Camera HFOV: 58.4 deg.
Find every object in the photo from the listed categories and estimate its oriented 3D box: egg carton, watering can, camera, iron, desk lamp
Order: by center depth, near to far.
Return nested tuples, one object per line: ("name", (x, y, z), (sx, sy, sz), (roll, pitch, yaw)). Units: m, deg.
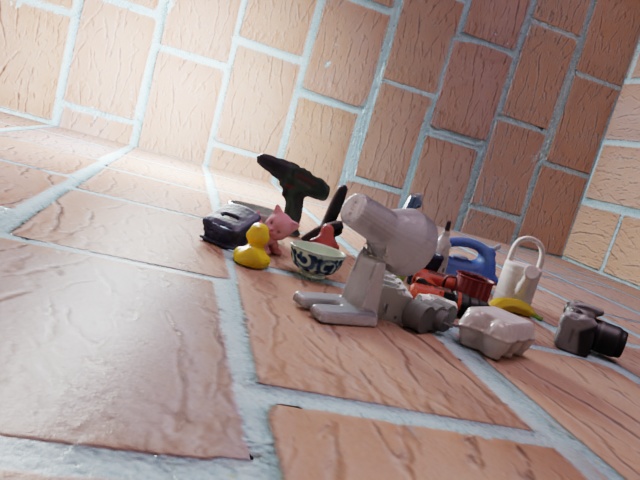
("desk lamp", (0.086, 0.034, 0.978), (0.204, 0.213, 0.117), (9, 11, -38))
("egg carton", (0.320, 0.167, 1.040), (0.107, 0.069, 0.151), (23, 12, 40))
("camera", (0.587, 0.196, 1.235), (0.136, 0.101, 0.144), (20, 10, 24))
("watering can", (0.541, 0.086, 1.525), (0.101, 0.194, 0.172), (13, 9, -17))
("iron", (0.397, 0.051, 1.660), (0.258, 0.141, 0.118), (15, 9, -6))

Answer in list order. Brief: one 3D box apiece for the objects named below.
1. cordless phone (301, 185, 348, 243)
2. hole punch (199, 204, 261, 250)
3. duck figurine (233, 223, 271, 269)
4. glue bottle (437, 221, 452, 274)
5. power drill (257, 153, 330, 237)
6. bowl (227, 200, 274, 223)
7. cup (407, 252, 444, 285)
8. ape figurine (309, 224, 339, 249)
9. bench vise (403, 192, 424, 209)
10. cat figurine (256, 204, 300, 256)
("cordless phone", (0.023, -0.068, 1.592), (0.094, 0.185, 0.148), (18, 9, 11))
("hole punch", (-0.199, -0.032, 1.279), (0.108, 0.091, 0.101), (20, 10, 24))
("duck figurine", (-0.131, 0.008, 1.167), (0.077, 0.086, 0.104), (16, 9, 0))
("glue bottle", (0.330, 0.030, 1.567), (0.037, 0.173, 0.078), (23, 12, 40))
("power drill", (-0.094, -0.124, 1.651), (0.230, 0.208, 0.075), (13, 9, -16))
("bowl", (-0.166, -0.046, 1.481), (0.167, 0.075, 0.167), (16, 9, -2))
("cup", (0.254, 0.069, 1.445), (0.091, 0.095, 0.118), (17, 9, 4))
("ape figurine", (0.013, 0.005, 1.423), (0.077, 0.092, 0.076), (17, 9, 7))
("bench vise", (0.236, -0.025, 1.590), (0.121, 0.220, 0.208), (18, 9, 11))
("cat figurine", (-0.112, -0.028, 1.323), (0.127, 0.118, 0.067), (23, 11, 38))
